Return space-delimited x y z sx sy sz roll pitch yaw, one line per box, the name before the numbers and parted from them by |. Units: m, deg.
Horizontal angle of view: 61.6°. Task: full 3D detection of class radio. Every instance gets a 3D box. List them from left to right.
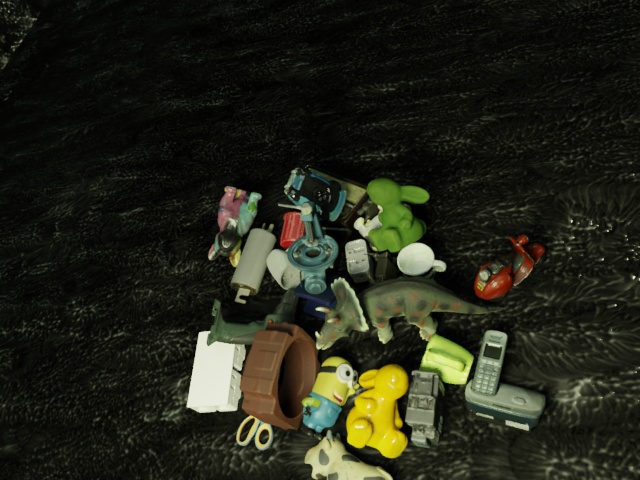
radio | 0.024 -0.112 1.472 0.230 0.073 0.131 25 71 33

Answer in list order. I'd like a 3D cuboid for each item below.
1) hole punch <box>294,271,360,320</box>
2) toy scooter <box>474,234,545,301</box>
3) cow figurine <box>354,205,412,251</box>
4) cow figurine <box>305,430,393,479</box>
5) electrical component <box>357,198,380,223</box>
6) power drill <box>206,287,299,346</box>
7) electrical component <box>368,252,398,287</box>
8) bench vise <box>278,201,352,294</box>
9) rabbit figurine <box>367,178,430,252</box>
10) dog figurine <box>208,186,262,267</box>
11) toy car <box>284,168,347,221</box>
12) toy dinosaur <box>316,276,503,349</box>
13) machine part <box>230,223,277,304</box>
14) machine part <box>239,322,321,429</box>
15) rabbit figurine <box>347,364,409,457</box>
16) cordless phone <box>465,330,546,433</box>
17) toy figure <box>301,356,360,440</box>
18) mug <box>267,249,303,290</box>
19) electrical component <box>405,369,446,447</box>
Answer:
hole punch | 0.010 0.125 1.318 0.142 0.092 0.116 11 60 32
toy scooter | 0.411 0.052 1.168 0.184 0.135 0.075 -36 54 -1
cow figurine | 0.180 -0.050 1.371 0.167 0.068 0.098 -38 58 0
cow figurine | 0.055 0.465 1.078 0.195 0.085 0.127 11 69 30
electrical component | 0.137 -0.084 1.411 0.094 0.063 0.021 -38 50 -17
power drill | -0.163 0.202 1.301 0.207 0.086 0.232 17 61 -16
electrical component | 0.151 0.074 1.298 0.045 0.078 0.102 -9 58 32
bench vise | -0.013 -0.004 1.261 0.129 0.240 0.224 2 44 14
rabbit figurine | 0.182 -0.074 1.273 0.159 0.170 0.121 -25 8 -9
dog figurine | -0.245 -0.039 1.519 0.108 0.191 0.219 17 90 -8
toy car | -0.023 -0.112 1.380 0.103 0.161 0.109 -17 50 67
toy dinosaur | 0.179 0.136 1.174 0.405 0.192 0.131 -15 56 14
machine part | -0.178 0.058 1.444 0.079 0.079 0.243 5 62 25
machine part | -0.084 0.295 1.172 0.087 0.201 0.201 0 59 27
rabbit figurine | 0.133 0.327 1.098 0.122 0.162 0.173 19 104 -1
cordless phone | 0.377 0.274 1.072 0.147 0.088 0.184 7 58 27
toy figure | 0.014 0.341 1.178 0.089 0.082 0.180 21 71 29
mug | -0.089 0.059 1.399 0.107 0.080 0.109 37 102 45
electrical component | 0.212 0.341 1.074 0.058 0.114 0.134 -1 57 25
